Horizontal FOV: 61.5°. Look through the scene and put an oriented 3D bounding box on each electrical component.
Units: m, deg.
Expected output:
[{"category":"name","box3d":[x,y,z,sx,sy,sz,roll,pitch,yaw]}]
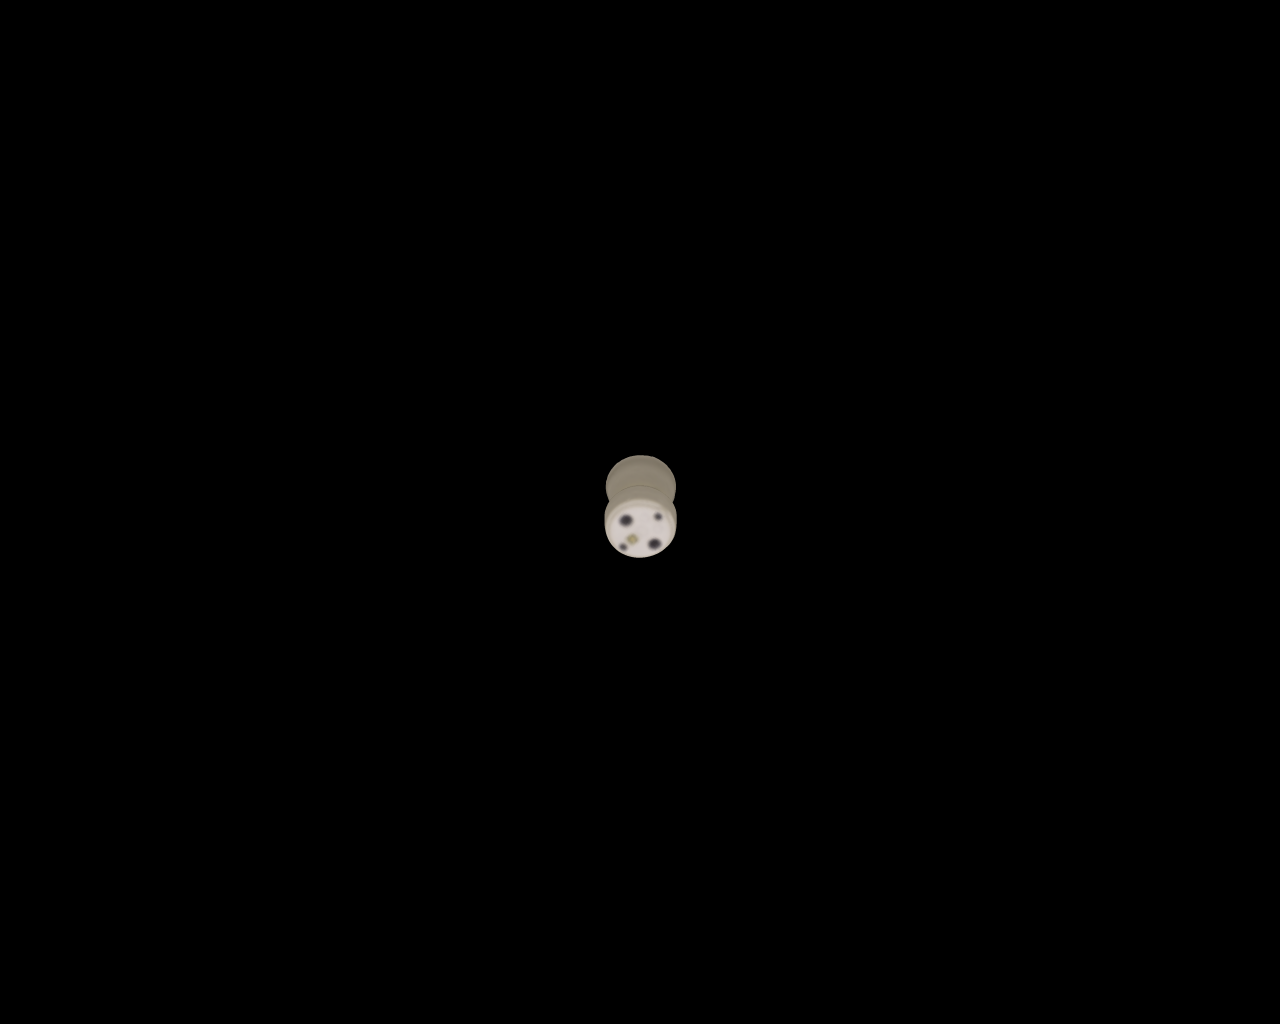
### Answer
[{"category":"electrical component","box3d":[0.001,-0.003,0.650,0.045,0.044,0.055,0,32,0]}]
